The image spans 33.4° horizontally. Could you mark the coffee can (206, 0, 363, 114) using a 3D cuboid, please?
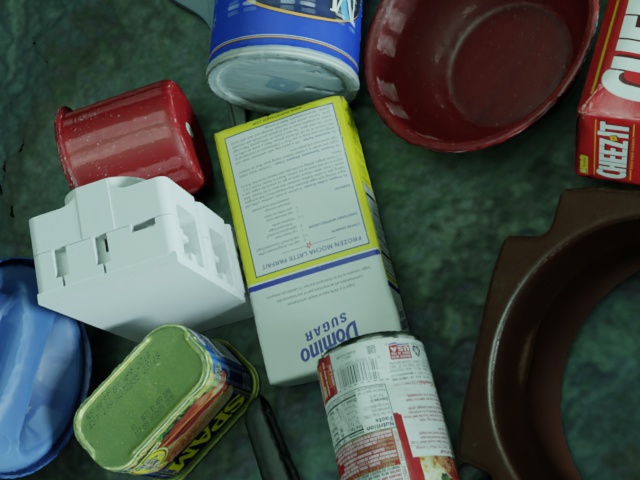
[{"bbox_3d":[-0.021,-0.168,0.727,0.103,0.102,0.140,-1,74,17],"label":"coffee can"}]

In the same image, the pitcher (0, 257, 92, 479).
[{"bbox_3d":[-0.285,0.085,0.686,0.243,0.149,0.145,-2,82,27],"label":"pitcher"}]

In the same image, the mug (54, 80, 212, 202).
[{"bbox_3d":[-0.122,-0.050,0.741,0.081,0.093,0.117,-18,101,6],"label":"mug"}]

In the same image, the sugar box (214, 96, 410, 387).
[{"bbox_3d":[-0.005,0.001,0.703,0.093,0.048,0.176,-16,76,13],"label":"sugar box"}]

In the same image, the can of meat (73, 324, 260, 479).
[{"bbox_3d":[-0.097,0.105,0.684,0.102,0.084,0.057,-47,67,0],"label":"can of meat"}]

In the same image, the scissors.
[{"bbox_3d":[-0.086,-0.152,0.790,0.096,0.016,0.202,1,75,19],"label":"scissors"}]

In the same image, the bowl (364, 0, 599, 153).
[{"bbox_3d":[0.110,-0.124,0.687,0.162,0.055,0.162,-13,67,32],"label":"bowl"}]

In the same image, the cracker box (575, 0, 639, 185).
[{"bbox_3d":[0.271,-0.103,0.614,0.214,0.072,0.164,11,61,19],"label":"cracker box"}]

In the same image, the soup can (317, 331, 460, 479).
[{"bbox_3d":[0.039,0.112,0.619,0.068,0.068,0.102,-19,63,11],"label":"soup can"}]

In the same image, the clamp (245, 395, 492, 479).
[{"bbox_3d":[0.019,0.203,0.645,0.165,0.036,0.210,2,72,18],"label":"clamp"}]
